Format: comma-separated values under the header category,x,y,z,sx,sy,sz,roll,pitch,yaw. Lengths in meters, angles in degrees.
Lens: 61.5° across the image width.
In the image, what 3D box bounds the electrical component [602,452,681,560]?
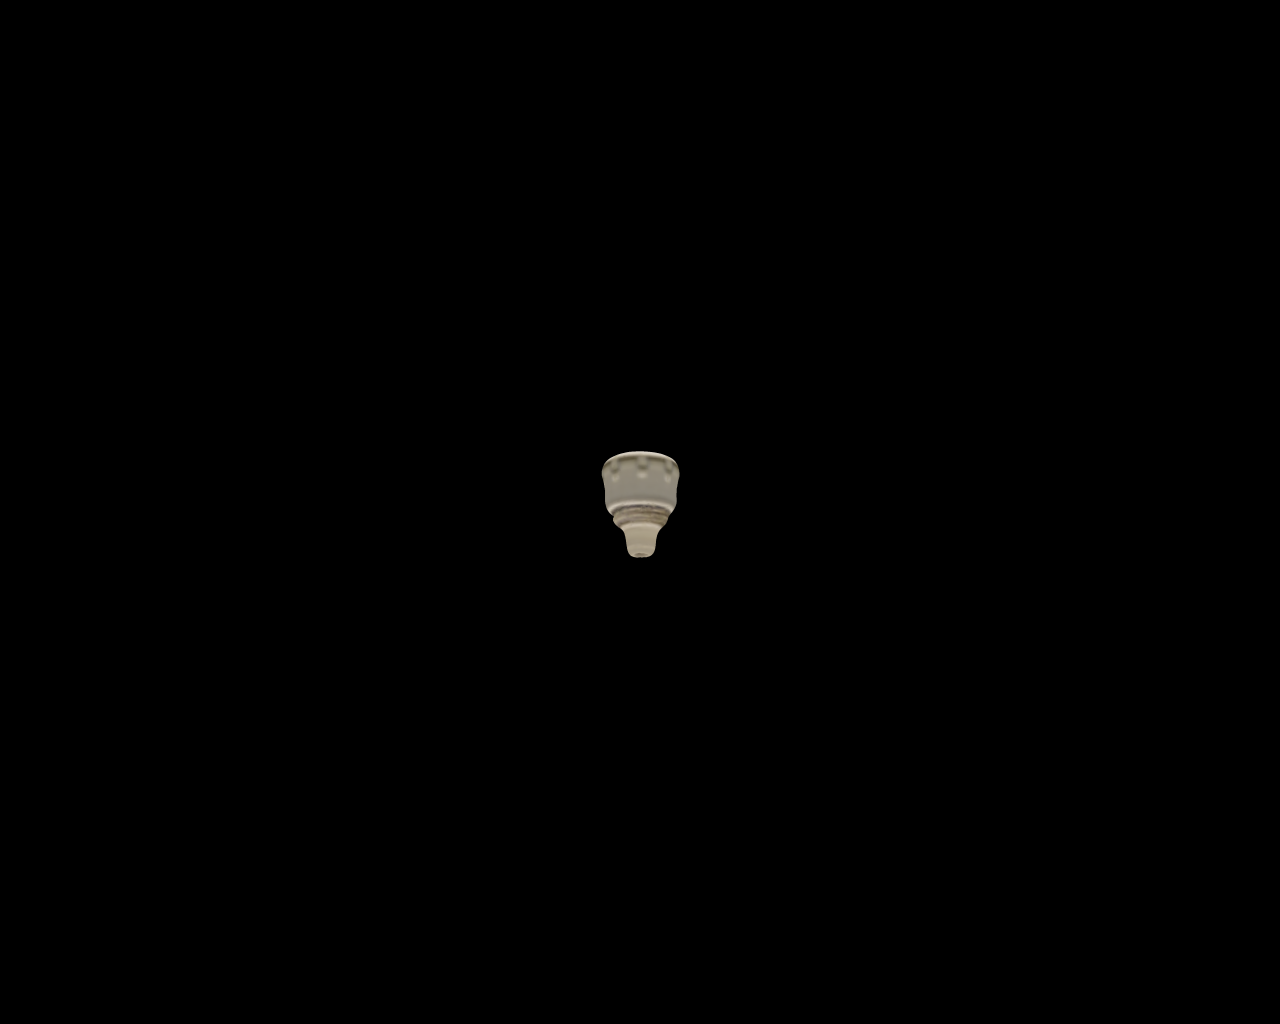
category,x,y,z,sx,sy,sz,roll,pitch,yaw
electrical component,0.001,-0.003,0.650,0.048,0.062,0.048,0,-15,0
